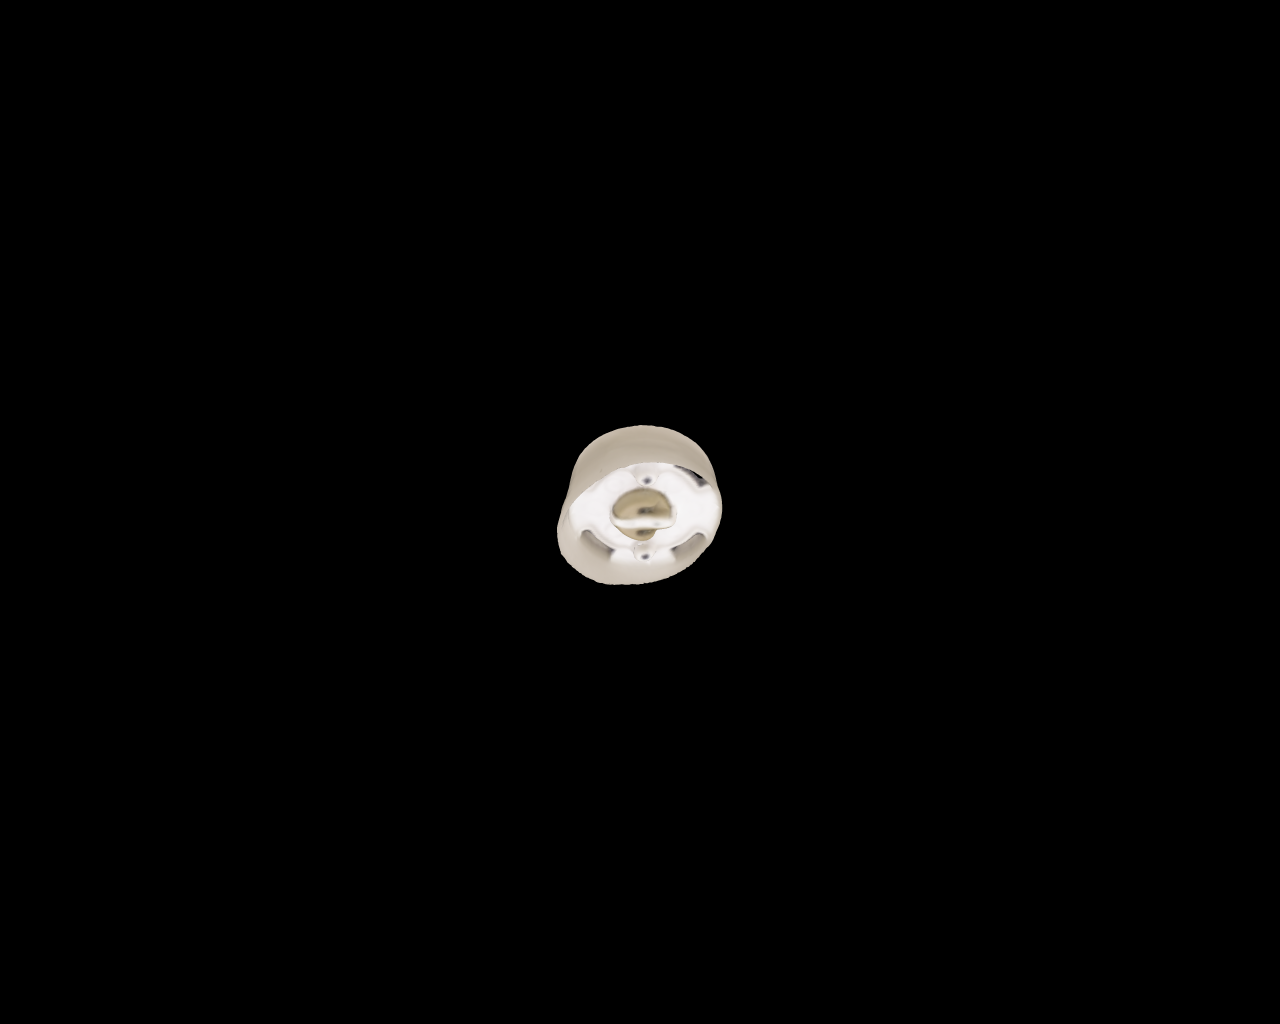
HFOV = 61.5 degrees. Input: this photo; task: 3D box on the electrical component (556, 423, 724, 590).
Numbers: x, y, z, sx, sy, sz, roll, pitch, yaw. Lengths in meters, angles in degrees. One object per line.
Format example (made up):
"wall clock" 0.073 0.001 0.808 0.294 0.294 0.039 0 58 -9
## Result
"electrical component" 0.001 -0.003 0.650 0.099 0.099 0.064 0 40 0
